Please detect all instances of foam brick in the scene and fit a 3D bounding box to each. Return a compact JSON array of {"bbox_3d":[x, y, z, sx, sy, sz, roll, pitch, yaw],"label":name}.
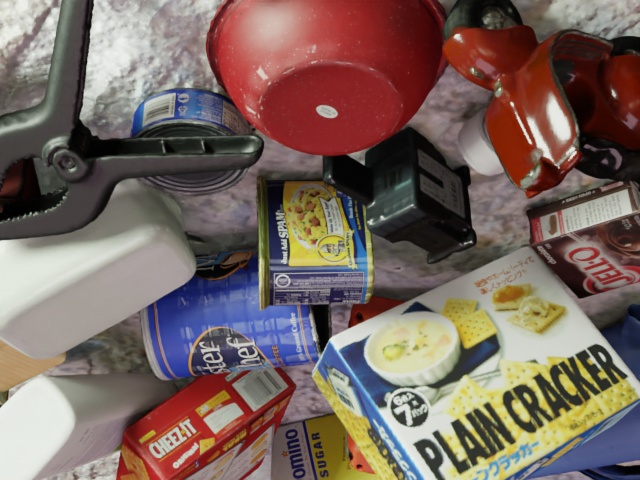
[{"bbox_3d":[-0.239,-0.030,0.794,0.053,0.051,0.078,2,146,-6],"label":"foam brick"}]

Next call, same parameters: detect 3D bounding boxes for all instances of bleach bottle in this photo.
[{"bbox_3d":[-0.205,0.171,1.011,0.103,0.068,0.250,-45,163,11],"label":"bleach bottle"}]

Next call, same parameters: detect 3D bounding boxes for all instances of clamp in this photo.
[{"bbox_3d":[-0.152,-0.056,0.706,0.164,0.036,0.210,39,118,-22],"label":"clamp"}]

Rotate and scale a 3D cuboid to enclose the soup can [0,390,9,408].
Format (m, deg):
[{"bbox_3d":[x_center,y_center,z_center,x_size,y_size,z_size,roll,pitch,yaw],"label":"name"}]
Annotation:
[{"bbox_3d":[-0.310,0.114,0.963,0.068,0.102,0.068,-1,146,-1],"label":"soup can"}]

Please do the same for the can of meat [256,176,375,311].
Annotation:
[{"bbox_3d":[-0.005,0.001,0.802,0.084,0.102,0.057,-1,145,-4],"label":"can of meat"}]

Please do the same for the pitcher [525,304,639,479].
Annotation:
[{"bbox_3d":[0.259,0.168,1.031,0.243,0.149,0.144,-25,153,37],"label":"pitcher"}]

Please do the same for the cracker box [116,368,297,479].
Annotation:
[{"bbox_3d":[-0.123,0.212,1.074,0.164,0.072,0.214,-33,161,-31],"label":"cracker box"}]

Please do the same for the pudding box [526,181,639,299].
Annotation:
[{"bbox_3d":[0.230,0.001,0.863,0.090,0.039,0.113,-20,142,26],"label":"pudding box"}]

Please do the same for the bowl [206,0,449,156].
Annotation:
[{"bbox_3d":[0.006,-0.103,0.687,0.162,0.055,0.162,0,146,0],"label":"bowl"}]

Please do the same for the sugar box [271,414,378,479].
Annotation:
[{"bbox_3d":[0.031,0.236,1.163,0.176,0.093,0.048,-16,143,20],"label":"sugar box"}]

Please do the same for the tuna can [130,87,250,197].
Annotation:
[{"bbox_3d":[-0.092,-0.069,0.754,0.086,0.034,0.086,0,147,0],"label":"tuna can"}]

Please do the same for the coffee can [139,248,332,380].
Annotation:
[{"bbox_3d":[-0.067,0.059,0.885,0.140,0.103,0.103,-7,146,8],"label":"coffee can"}]

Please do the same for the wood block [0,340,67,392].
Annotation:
[{"bbox_3d":[-0.311,0.039,0.862,0.091,0.090,0.205,-26,139,31],"label":"wood block"}]

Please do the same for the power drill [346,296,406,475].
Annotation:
[{"bbox_3d":[0.106,0.141,0.997,0.184,0.057,0.188,11,120,-1],"label":"power drill"}]
